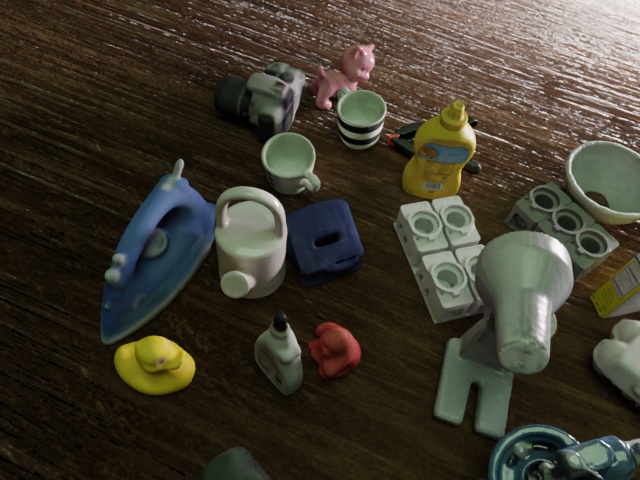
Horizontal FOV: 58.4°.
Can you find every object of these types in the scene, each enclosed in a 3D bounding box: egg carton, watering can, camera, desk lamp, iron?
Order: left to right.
[{"bbox_3d":[-0.242,0.011,0.801,0.118,0.141,0.258,20,57,7],"label":"iron"},{"bbox_3d":[-0.094,0.001,0.792,0.101,0.194,0.172,-8,58,-10],"label":"watering can"},{"bbox_3d":[-0.109,-0.261,1.020,0.136,0.101,0.143,18,57,6],"label":"camera"},{"bbox_3d":[0.238,0.121,0.735,0.118,0.213,0.203,17,57,6],"label":"desk lamp"},{"bbox_3d":[0.462,0.187,0.801,0.107,0.069,0.150,-36,67,-25],"label":"egg carton"}]

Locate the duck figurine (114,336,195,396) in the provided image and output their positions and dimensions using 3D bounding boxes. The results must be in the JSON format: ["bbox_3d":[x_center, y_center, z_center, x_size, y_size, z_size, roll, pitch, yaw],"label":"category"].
[{"bbox_3d":[-0.218,0.153,0.743,0.104,0.086,0.077,11,56,2],"label":"duck figurine"}]

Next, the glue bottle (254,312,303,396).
[{"bbox_3d":[-0.050,0.135,0.720,0.037,0.173,0.078,-32,65,-24],"label":"glue bottle"}]

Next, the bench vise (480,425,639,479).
[{"bbox_3d":[0.286,0.248,0.652,0.208,0.220,0.121,-27,63,-21],"label":"bench vise"}]

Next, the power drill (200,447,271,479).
[{"bbox_3d":[-0.038,0.325,0.575,0.076,0.208,0.229,-31,65,-23],"label":"power drill"}]

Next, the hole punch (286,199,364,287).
[{"bbox_3d":[0.008,0.003,0.863,0.109,0.091,0.101,-19,60,-17],"label":"hole punch"}]

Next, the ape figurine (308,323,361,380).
[{"bbox_3d":[0.020,0.144,0.770,0.076,0.092,0.078,14,56,4],"label":"ape figurine"}]

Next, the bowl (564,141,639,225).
[{"bbox_3d":[0.489,-0.085,0.981,0.167,0.075,0.167,3,56,-4],"label":"bowl"}]

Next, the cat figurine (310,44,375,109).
[{"bbox_3d":[0.048,-0.315,1.062,0.128,0.118,0.067,-18,60,-16],"label":"cat figurine"}]
